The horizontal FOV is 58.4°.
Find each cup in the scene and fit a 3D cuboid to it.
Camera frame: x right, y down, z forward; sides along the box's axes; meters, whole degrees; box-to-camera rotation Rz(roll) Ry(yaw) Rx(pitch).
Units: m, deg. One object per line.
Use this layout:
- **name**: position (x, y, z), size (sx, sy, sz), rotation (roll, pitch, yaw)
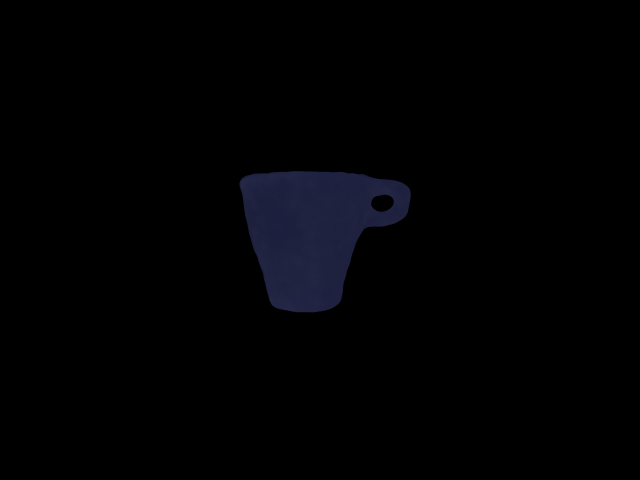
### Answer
- **cup**: position (0.004, 0.001, 0.400), size (0.117, 0.095, 0.092), rotation (0, 4, 7)
